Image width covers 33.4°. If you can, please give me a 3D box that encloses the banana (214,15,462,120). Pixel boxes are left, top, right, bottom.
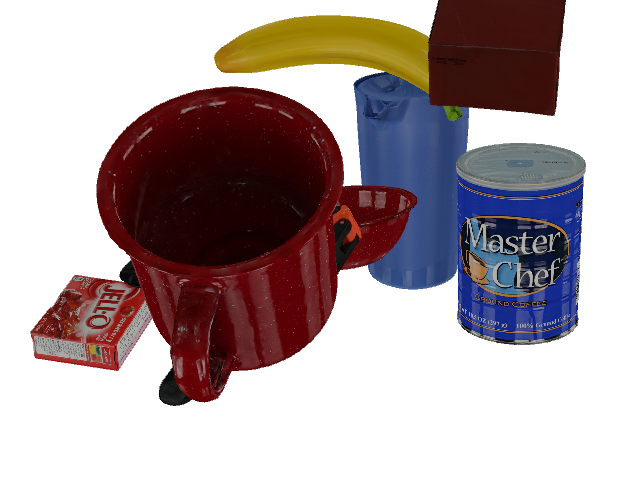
[{"bbox_3d":[0.019,-0.145,0.826,0.198,0.069,0.037,12,-35,11],"label":"banana"}]

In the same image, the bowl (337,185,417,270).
[{"bbox_3d":[0.019,-0.010,1.063,0.162,0.055,0.162,-6,16,2],"label":"bowl"}]

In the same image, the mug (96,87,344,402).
[{"bbox_3d":[-0.037,0.009,0.422,0.093,0.117,0.081,3,-36,7],"label":"mug"}]

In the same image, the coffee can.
[{"bbox_3d":[0.164,0.001,0.883,0.103,0.140,0.103,-3,22,1],"label":"coffee can"}]

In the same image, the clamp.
[{"bbox_3d":[-0.050,0.036,0.709,0.171,0.120,0.039,-23,-31,10],"label":"clamp"}]

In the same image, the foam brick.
[{"bbox_3d":[0.107,-0.114,0.646,0.078,0.051,0.053,7,-37,13],"label":"foam brick"}]

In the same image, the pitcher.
[{"bbox_3d":[0.114,-0.075,1.251,0.149,0.243,0.145,-5,23,-7],"label":"pitcher"}]

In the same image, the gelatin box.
[{"bbox_3d":[-0.184,0.065,0.876,0.073,0.030,0.089,7,33,11],"label":"gelatin box"}]
